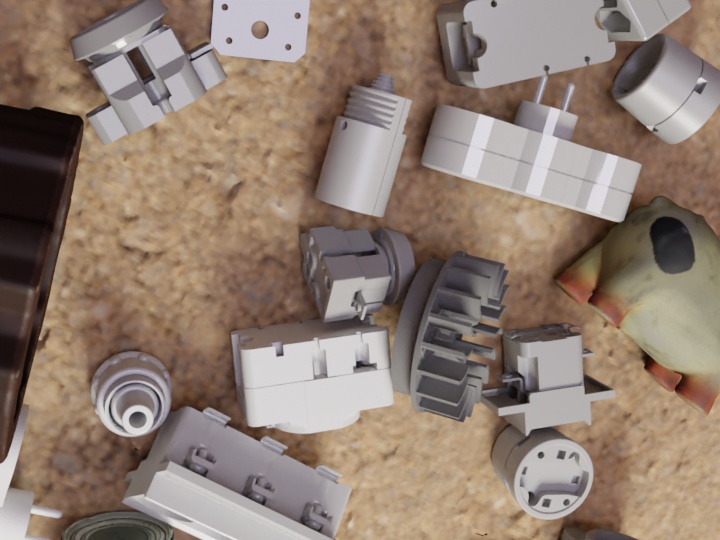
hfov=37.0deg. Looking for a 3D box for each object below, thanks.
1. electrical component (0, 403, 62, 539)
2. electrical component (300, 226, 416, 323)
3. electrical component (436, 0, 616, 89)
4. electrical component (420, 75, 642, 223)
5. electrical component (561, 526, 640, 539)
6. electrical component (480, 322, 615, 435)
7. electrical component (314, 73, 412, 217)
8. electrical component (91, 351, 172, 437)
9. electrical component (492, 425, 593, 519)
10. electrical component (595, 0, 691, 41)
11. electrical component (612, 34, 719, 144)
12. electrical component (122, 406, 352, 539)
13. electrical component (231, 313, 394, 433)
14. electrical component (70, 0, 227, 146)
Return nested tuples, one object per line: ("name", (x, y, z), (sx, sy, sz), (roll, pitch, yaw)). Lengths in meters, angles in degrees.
("electrical component", (-0.211, 0.143, 0.621), (0.074, 0.052, 0.138), (16, 98, -18))
("electrical component", (0.000, 0.000, 0.648), (0.055, 0.066, 0.048), (-7, 139, -21))
("electrical component", (0.097, -0.142, 0.642), (0.089, 0.056, 0.050), (-14, 105, -12))
("electrical component", (0.111, -0.082, 0.661), (0.138, 0.052, 0.073), (14, 98, -18))
("electrical component", (0.171, 0.211, 0.721), (0.050, 0.089, 0.055), (12, 98, -17))
("electrical component", (0.120, 0.069, 0.702), (0.081, 0.042, 0.063), (-7, 100, -14))
("electrical component", (0.004, -0.076, 0.637), (0.043, 0.043, 0.081), (14, 97, -18))
("electrical component", (-0.131, 0.077, 0.623), (0.048, 0.062, 0.048), (-3, 102, -15))
("electrical component", (0.119, 0.129, 0.711), (0.055, 0.047, 0.055), (-3, 103, -15))
("electrical component", (0.173, -0.195, 0.656), (0.076, 0.047, 0.083), (-36, 109, -6))
("electrical component", (0.193, -0.115, 0.676), (0.047, 0.055, 0.055), (32, 92, -16))
("electrical component", (-0.070, 0.134, 0.648), (0.121, 0.079, 0.063), (30, 63, -19))
("electrical component", (-0.029, 0.064, 0.655), (0.089, 0.050, 0.055), (-7, 102, -14))
("electrical component", (-0.121, -0.113, 0.588), (0.078, 0.058, 0.057), (-31, 111, -7))
